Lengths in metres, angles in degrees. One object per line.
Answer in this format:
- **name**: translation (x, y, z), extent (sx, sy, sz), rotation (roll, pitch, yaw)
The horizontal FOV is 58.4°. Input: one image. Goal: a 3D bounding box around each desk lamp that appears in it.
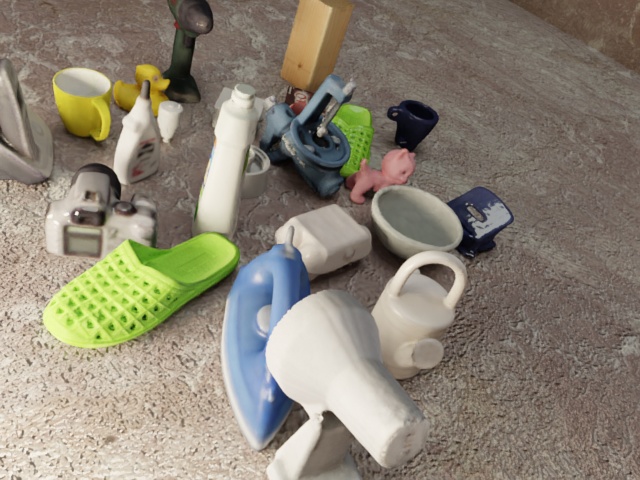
- **desk lamp**: translation (0.022, 0.188, 0.587), extent (0.118, 0.213, 0.202), rotation (-8, 47, -31)

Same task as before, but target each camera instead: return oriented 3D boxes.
- **camera**: translation (-0.298, -0.051, 0.800), extent (0.143, 0.101, 0.136), rotation (5, 42, -19)

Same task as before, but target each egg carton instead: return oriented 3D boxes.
- **egg carton**: translation (0.008, 0.003, 0.906), extent (0.151, 0.069, 0.107), rotation (-22, 56, -41)

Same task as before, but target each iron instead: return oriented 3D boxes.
- **iron**: translation (-0.053, 0.107, 0.702), extent (0.119, 0.141, 0.258), rotation (11, 40, -13)

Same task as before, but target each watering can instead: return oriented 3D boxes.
- **watering can**: translation (0.130, 0.096, 0.758), extent (0.101, 0.194, 0.172), rotation (-1, 44, -26)

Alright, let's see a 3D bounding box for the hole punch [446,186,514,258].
- **hole punch**: translation (0.288, -0.036, 1.065), extent (0.101, 0.091, 0.108), rotation (-13, 50, -35)

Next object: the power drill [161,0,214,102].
- **power drill**: translation (-0.257, -0.382, 1.113), extent (0.076, 0.208, 0.229), rotation (-2, 45, -26)

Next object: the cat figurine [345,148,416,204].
- **cat figurine**: translation (0.123, -0.130, 1.074), extent (0.128, 0.118, 0.067), rotation (-1, 44, -26)

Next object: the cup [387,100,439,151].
- **cup**: translation (0.191, -0.248, 1.259), extent (0.118, 0.095, 0.091), rotation (3, 42, -22)

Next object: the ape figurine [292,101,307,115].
- **ape figurine**: translation (-0.044, -0.233, 1.135), extent (0.078, 0.092, 0.076), rotation (-7, 47, -31)

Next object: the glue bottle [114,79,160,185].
- **glue bottle**: translation (-0.278, -0.170, 0.889), extent (0.037, 0.173, 0.078), rotation (32, 40, 12)

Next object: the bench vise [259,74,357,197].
- **bench vise**: translation (-0.025, -0.208, 1.013), extent (0.207, 0.219, 0.122), rotation (29, 39, 9)

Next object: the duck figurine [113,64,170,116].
- **duck figurine**: translation (-0.329, -0.287, 1.068), extent (0.105, 0.086, 0.077), rotation (9, 41, -15)

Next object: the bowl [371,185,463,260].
- **bowl**: translation (0.158, -0.017, 0.995), extent (0.167, 0.075, 0.167), rotation (13, 40, -11)

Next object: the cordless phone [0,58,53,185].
- **cordless phone**: translation (-0.436, -0.188, 0.825), extent (0.094, 0.185, 0.147), rotation (-2, 44, -26)
